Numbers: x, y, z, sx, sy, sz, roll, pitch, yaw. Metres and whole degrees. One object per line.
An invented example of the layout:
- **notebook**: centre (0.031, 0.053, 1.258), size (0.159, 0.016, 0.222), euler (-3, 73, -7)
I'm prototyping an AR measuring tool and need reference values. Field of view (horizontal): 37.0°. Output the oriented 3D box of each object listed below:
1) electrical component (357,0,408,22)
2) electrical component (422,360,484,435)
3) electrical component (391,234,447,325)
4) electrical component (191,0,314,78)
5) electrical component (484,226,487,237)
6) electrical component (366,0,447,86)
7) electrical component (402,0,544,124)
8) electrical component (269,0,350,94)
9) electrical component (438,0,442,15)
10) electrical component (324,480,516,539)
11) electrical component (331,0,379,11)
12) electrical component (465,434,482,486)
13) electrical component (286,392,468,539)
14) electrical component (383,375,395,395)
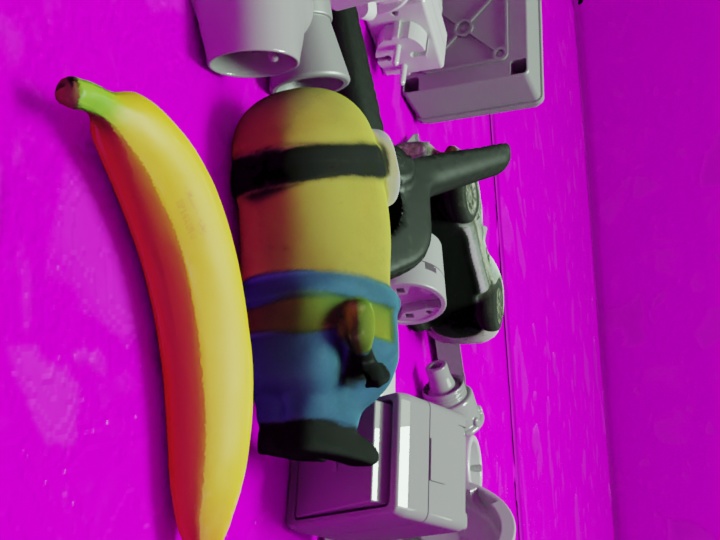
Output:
- **electrical component**: centre (0.008, -0.199, 0.725), size (0.055, 0.048, 0.066), euler (-11, 96, -66)
- **electrical component**: centre (0.068, 0.101, 0.844), size (0.048, 0.048, 0.062), euler (-63, 138, -60)
- **electrical component**: centre (0.031, 0.003, 0.729), size (0.055, 0.055, 0.047), euler (61, 26, -53)
- **electrical component**: centre (-0.047, -0.132, 0.524), size (0.079, 0.044, 0.077), euler (18, 68, -72)
- **electrical component**: centre (0.090, -0.006, 0.949), size (0.044, 0.044, 0.065), euler (3, 87, -73)
- **electrical component**: centre (0.032, -0.169, 0.788), size (0.065, 0.047, 0.076), euler (66, 26, -48)
- **electrical component**: centre (0.093, -0.185, 0.891), size (0.056, 0.109, 0.108), euler (44, 44, -59)
- **electrical component**: centre (-0.031, -0.130, 0.583), size (0.044, 0.044, 0.065), euler (12, 70, -73)
- **electrical component**: centre (0.044, -0.220, 0.850), size (0.043, 0.043, 0.062), euler (62, 27, -53)
- **electrical component**: centre (0.035, 0.172, 0.614), size (0.108, 0.108, 0.060), euler (-56, 144, -64)
- **electrical component**: centre (0.003, -0.199, 0.612), size (0.100, 0.100, 0.048), euler (44, 47, -49)
- **electrical component**: centre (0.064, 0.150, 0.810), size (0.055, 0.047, 0.055), euler (-5, 90, -73)
- **electrical component**: centre (0.001, 0.105, 0.561), size (0.061, 0.096, 0.061), euler (24, 58, -40)
- **electrical component**: centre (-0.006, 0.049, 0.610), size (0.079, 0.043, 0.077), euler (44, 44, -65)
